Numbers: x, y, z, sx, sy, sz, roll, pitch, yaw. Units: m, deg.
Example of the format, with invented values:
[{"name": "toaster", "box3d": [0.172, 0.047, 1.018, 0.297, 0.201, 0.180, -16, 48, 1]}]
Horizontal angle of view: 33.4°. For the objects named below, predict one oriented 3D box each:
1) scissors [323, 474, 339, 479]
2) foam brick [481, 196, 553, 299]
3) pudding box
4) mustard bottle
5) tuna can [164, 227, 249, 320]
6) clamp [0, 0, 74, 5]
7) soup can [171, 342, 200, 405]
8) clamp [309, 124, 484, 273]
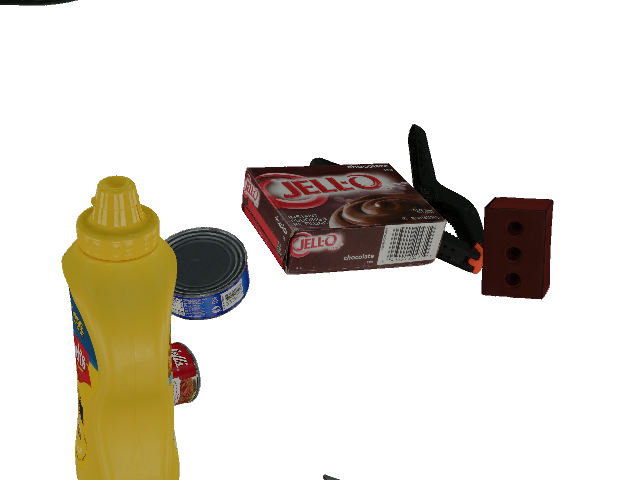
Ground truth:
[{"name": "scissors", "box3d": [0.083, 0.164, 0.513, 0.096, 0.016, 0.202, -2, 23, -24]}, {"name": "foam brick", "box3d": [0.166, 0.006, 0.897, 0.053, 0.078, 0.051, 3, 15, 18]}, {"name": "pudding box", "box3d": [0.014, -0.017, 0.717, 0.113, 0.039, 0.090, -2, 31, -25]}, {"name": "mustard bottle", "box3d": [-0.105, 0.054, 0.569, 0.058, 0.192, 0.096, -4, 32, -15]}, {"name": "tuna can", "box3d": [-0.105, 0.029, 0.938, 0.086, 0.034, 0.086, -2, 43, 2]}, {"name": "clamp", "box3d": [-0.127, -0.158, 0.585, 0.171, 0.039, 0.120, -11, 25, -26]}, {"name": "soup can", "box3d": [-0.189, 0.151, 1.137, 0.102, 0.068, 0.069, -10, 7, -41]}, {"name": "clamp", "box3d": [0.097, -0.042, 1.153, 0.164, 0.210, 0.036, -16, -37, -29]}]
